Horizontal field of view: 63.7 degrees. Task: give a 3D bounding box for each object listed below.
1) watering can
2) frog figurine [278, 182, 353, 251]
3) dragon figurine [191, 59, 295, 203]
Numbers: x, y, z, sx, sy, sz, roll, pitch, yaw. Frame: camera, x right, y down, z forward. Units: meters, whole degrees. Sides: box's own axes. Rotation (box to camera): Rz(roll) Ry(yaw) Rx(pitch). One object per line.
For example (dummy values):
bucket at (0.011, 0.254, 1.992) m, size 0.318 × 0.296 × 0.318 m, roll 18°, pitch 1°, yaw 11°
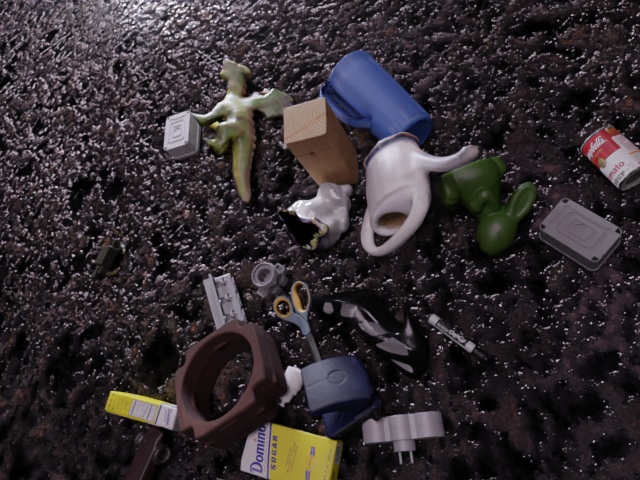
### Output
watering can at (0.168, -0.114, 0.968) m, size 0.340 × 0.103 × 0.230 m, roll -52°, pitch 31°, yaw 45°
frog figurine at (0.003, -0.055, 1.101) m, size 0.137 × 0.120 × 0.162 m, roll 5°, pitch 32°, yaw 34°
dragon figurine at (-0.172, -0.296, 1.285) m, size 0.243 × 0.120 × 0.417 m, roll -31°, pitch 66°, yaw -3°
